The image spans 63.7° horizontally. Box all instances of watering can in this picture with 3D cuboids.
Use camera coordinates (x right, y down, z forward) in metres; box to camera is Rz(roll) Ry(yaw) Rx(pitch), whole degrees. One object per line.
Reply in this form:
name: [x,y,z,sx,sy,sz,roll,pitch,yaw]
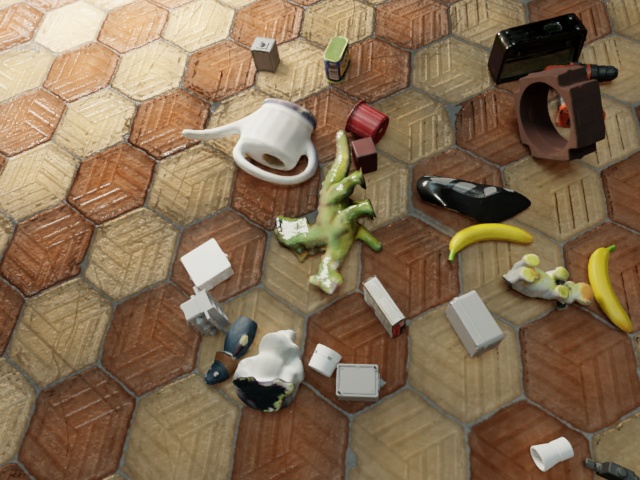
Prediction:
watering can: [-0.154,-0.270,1.309,0.348,0.102,0.228,25,66,5]

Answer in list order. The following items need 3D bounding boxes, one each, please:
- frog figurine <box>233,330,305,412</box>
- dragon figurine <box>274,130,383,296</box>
frog figurine: [-0.100,0.259,1.042,0.137,0.120,0.163,-10,25,10]
dragon figurine: [0.004,-0.060,1.195,0.242,0.120,0.419,-19,59,5]
